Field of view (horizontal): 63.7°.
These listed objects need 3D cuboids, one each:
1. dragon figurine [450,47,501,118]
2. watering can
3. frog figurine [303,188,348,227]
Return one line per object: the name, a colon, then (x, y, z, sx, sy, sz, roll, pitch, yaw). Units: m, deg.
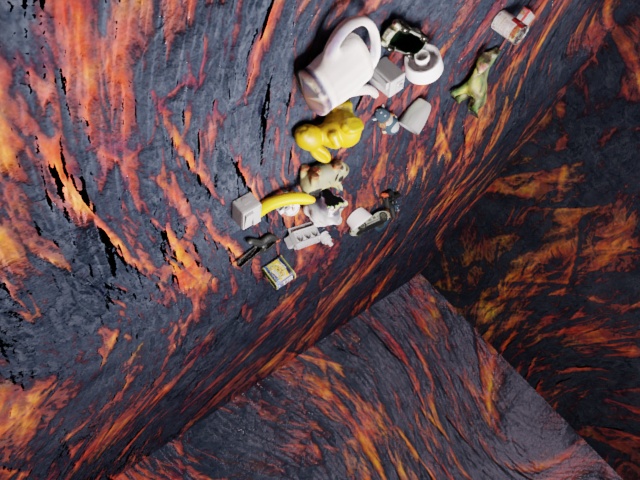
dragon figurine: (0.598, -0.586, 1.892, 0.240, 0.123, 0.412, -58, 166, 16)
watering can: (0.059, -0.378, 1.219, 0.225, 0.105, 0.343, -41, 161, -4)
frog figurine: (0.005, -0.086, 1.709, 0.137, 0.126, 0.156, 18, 136, -16)
